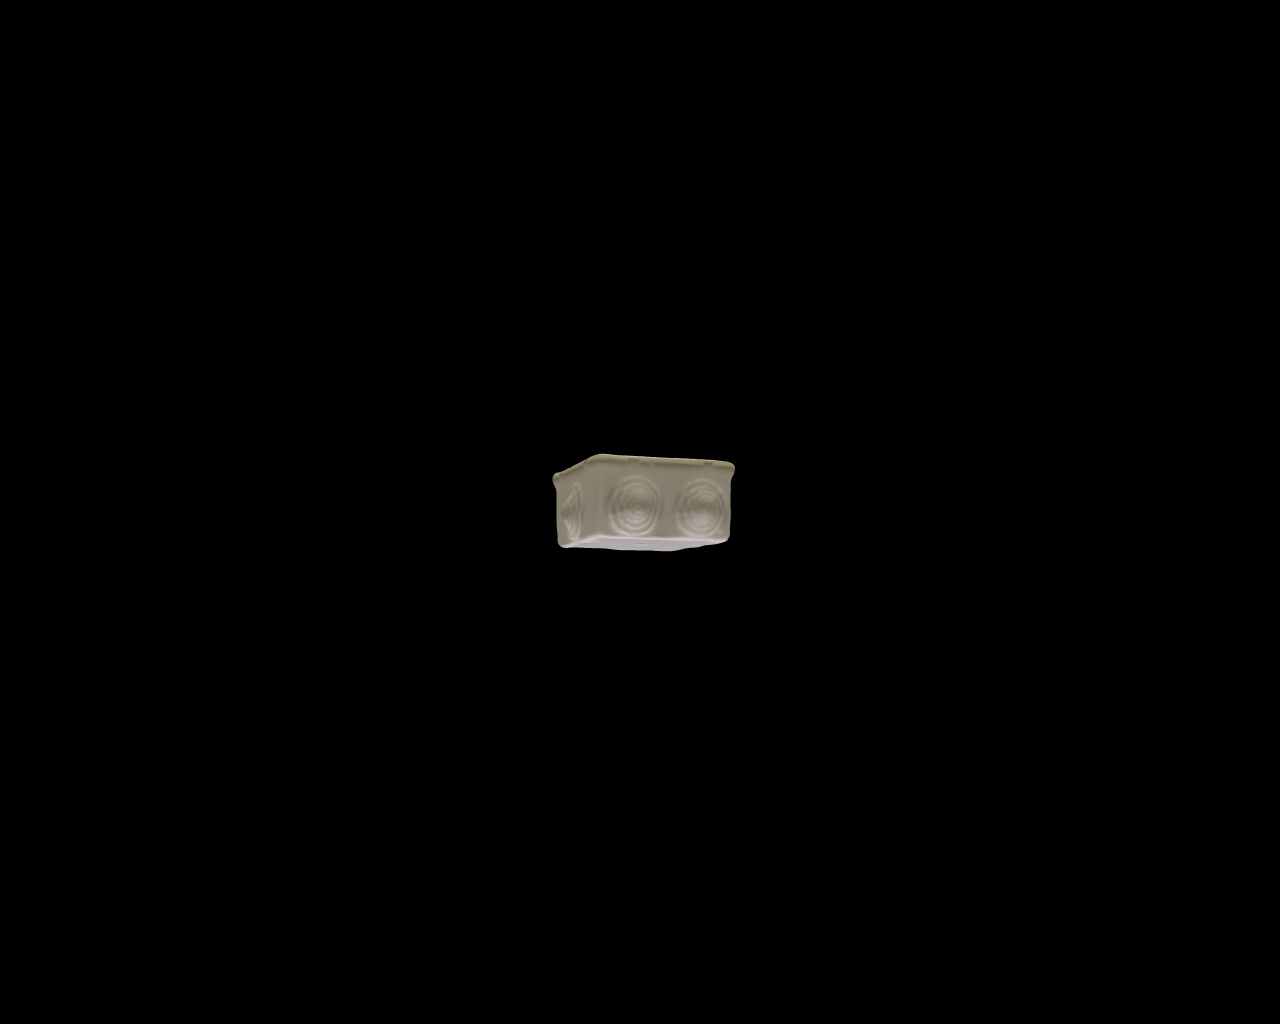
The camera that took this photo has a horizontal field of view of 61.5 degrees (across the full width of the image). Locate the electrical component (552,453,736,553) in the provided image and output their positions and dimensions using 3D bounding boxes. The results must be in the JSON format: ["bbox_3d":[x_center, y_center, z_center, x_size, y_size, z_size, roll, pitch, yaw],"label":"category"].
[{"bbox_3d":[0.001,-0.003,0.650,0.100,0.048,0.099,3,-7,-22],"label":"electrical component"}]
